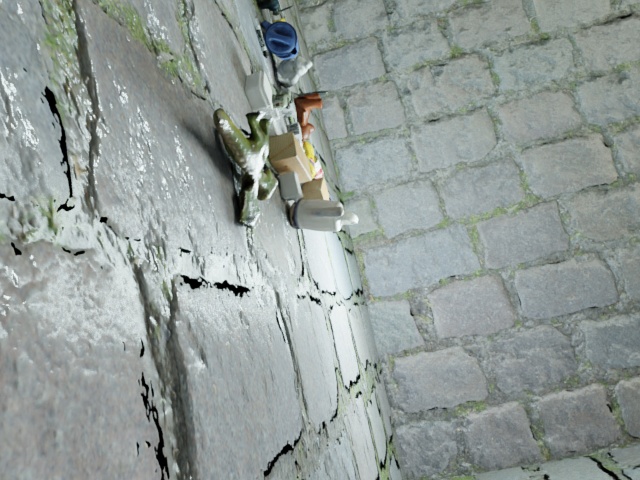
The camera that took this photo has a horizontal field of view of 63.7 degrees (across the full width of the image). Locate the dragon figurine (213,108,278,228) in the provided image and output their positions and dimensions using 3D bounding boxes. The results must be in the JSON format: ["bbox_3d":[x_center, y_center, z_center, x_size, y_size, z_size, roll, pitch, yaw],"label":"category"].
[{"bbox_3d":[-0.157,-0.147,1.124,0.122,0.242,0.413,-6,6,9],"label":"dragon figurine"}]

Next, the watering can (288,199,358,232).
[{"bbox_3d":[0.005,-0.083,1.657,0.224,0.104,0.346,4,-4,10],"label":"watering can"}]

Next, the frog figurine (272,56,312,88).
[{"bbox_3d":[-0.106,-0.705,2.139,0.159,0.141,0.120,-13,-45,7],"label":"frog figurine"}]
